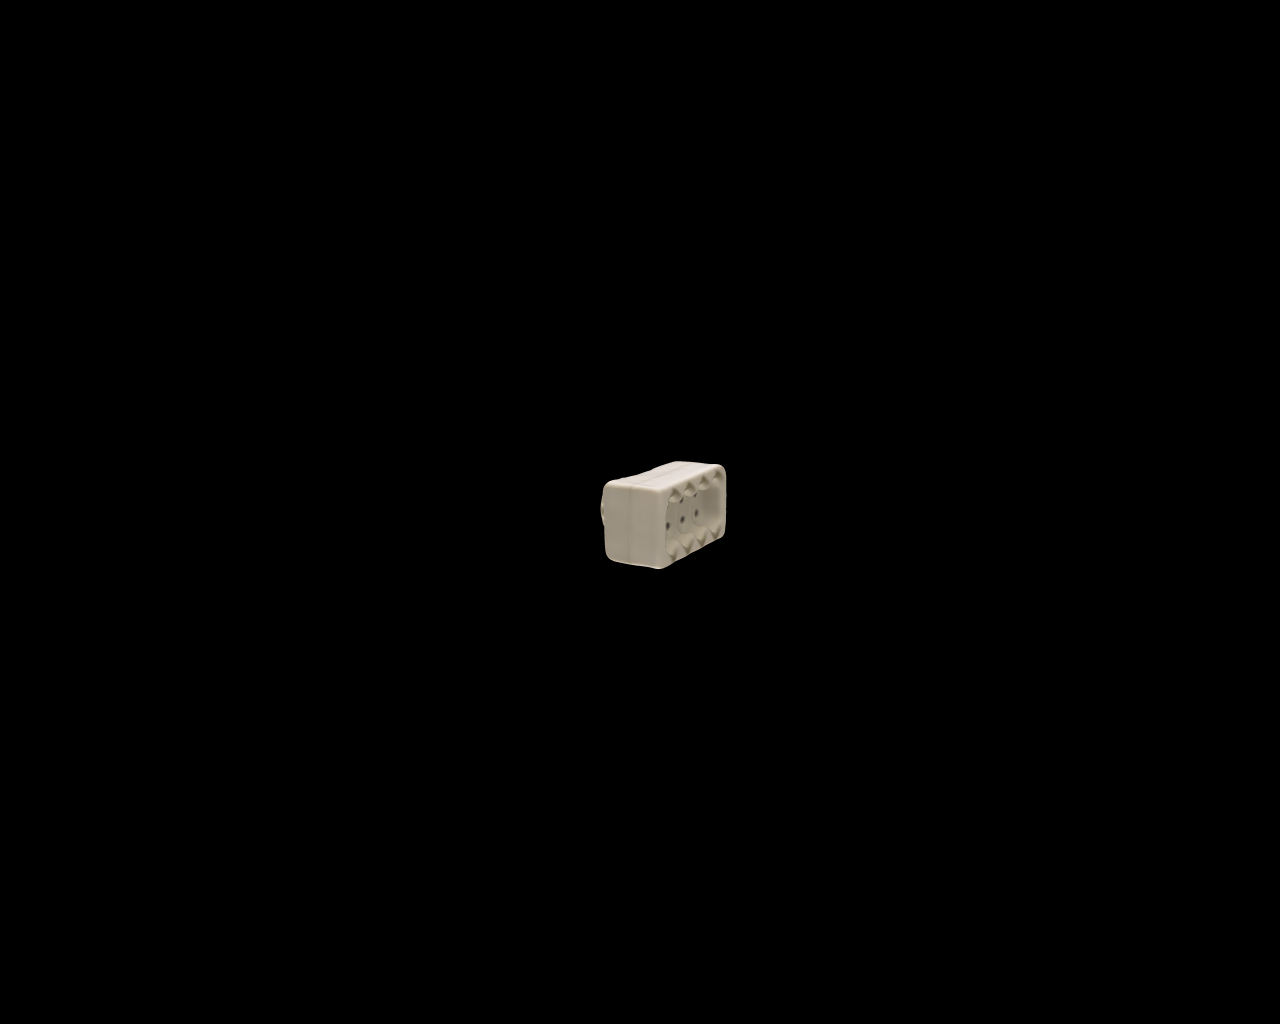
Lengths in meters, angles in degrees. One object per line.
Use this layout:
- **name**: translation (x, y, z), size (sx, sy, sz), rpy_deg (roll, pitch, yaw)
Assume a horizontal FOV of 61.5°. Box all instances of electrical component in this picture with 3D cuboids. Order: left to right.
- **electrical component**: translation (0.001, -0.003, 0.650), size (0.076, 0.047, 0.083), rpy_deg (8, 16, 31)
